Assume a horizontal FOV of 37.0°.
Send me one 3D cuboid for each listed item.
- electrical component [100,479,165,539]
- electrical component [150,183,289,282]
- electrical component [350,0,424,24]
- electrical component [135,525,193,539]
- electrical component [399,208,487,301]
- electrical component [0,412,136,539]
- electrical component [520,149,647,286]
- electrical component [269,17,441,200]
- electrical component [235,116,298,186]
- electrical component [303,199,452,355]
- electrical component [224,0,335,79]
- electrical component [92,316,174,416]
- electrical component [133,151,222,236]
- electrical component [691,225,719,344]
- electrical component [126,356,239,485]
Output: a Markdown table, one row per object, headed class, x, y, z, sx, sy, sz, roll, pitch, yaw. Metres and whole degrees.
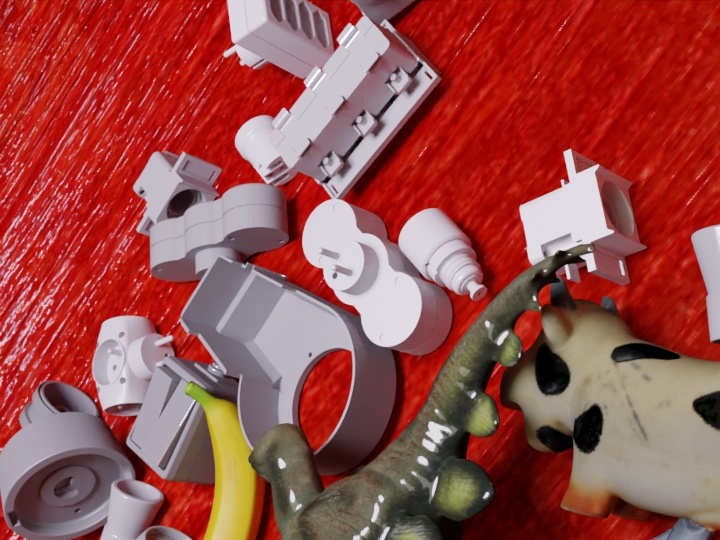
| class | x | y | z | sx | sy | sz | roll | pitch | yaw |
| --- | --- | --- | --- | --- | --- | --- | --- | --- | --- |
| electrical component | -0.191 | 0.209 | 0.878 | 0.044 | 0.044 | 0.065 | 24 | 98 | 42 |
| electrical component | -0.115 | -0.013 | 0.872 | 0.138 | 0.052 | 0.073 | -20 | 65 | 35 |
| electrical component | -0.002 | -0.243 | 0.815 | 0.048 | 0.100 | 0.099 | -34 | 56 | 13 |
| electrical component | -0.156 | 0.236 | 0.830 | 0.078 | 0.058 | 0.057 | 43 | 108 | 40 |
| electrical component | 0.059 | -0.008 | 0.730 | 0.040 | 0.040 | 0.078 | -52 | 51 | 16 |
| electrical component | -0.249 | 0.167 | 0.899 | 0.108 | 0.108 | 0.060 | -53 | 44 | 16 |
| electrical component | 0.136 | -0.028 | 0.669 | 0.064 | 0.042 | 0.081 | -23 | 62 | 36 |
| electrical component | -0.007 | -0.123 | 0.805 | 0.121 | 0.063 | 0.078 | -49 | 51 | 18 |
| electrical component | -0.073 | -0.096 | 0.871 | 0.040 | 0.040 | 0.046 | -49 | 57 | 19 |
| electrical component | 0.000 | 0.000 | 0.755 | 0.052 | 0.074 | 0.138 | -52 | 50 | 16 |
| electrical component | -0.077 | -0.187 | 0.870 | 0.076 | 0.083 | 0.047 | -25 | 62 | 33 |
| electrical component | -0.185 | 0.077 | 0.910 | 0.079 | 0.044 | 0.077 | -22 | 64 | 34 |
| electrical component | -0.163 | -0.068 | 0.936 | 0.081 | 0.042 | 0.064 | -56 | 48 | 13 |
| electrical component | 0.210 | 0.010 | 0.596 | 0.044 | 0.044 | 0.065 | -11 | 74 | 38 |
| electrical component | -0.134 | 0.112 | 0.845 | 0.062 | 0.061 | 0.096 | 30 | 97 | 42 |
